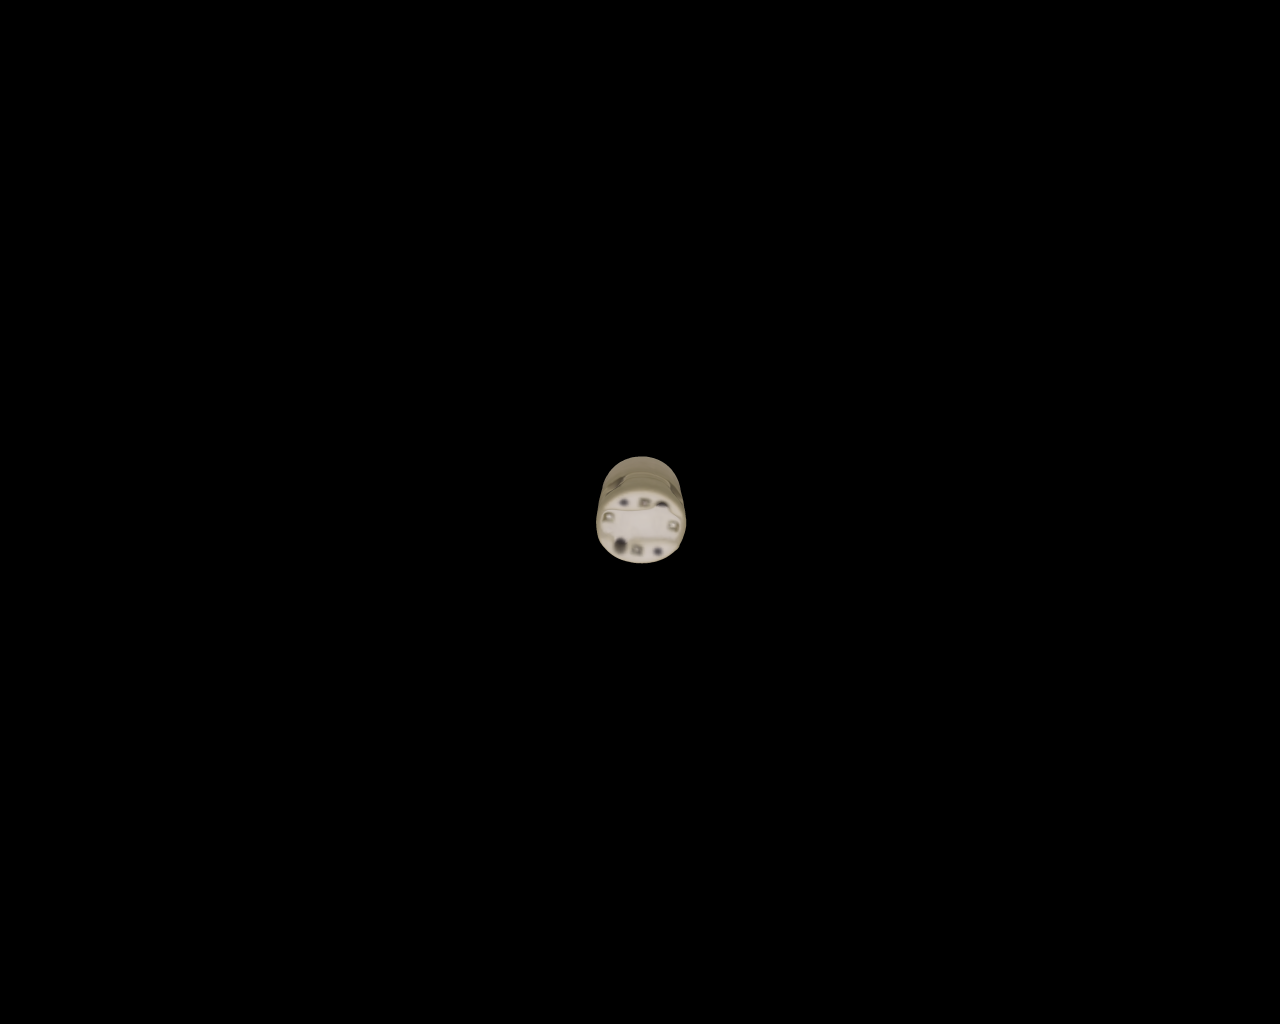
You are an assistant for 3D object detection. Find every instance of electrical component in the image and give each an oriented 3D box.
[{"bbox_3d":[0.001,-0.003,0.650,0.055,0.055,0.047,0,31,0],"label":"electrical component"}]
